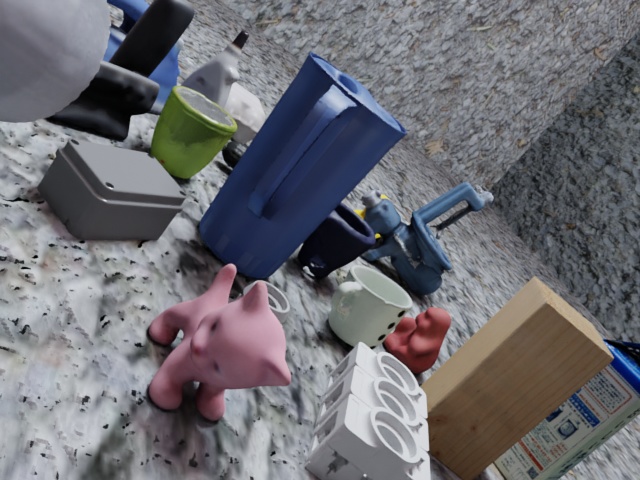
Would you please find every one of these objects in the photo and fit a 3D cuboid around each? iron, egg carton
[{"bbox_3d":[-0.277,-0.280,0.796,0.259,0.141,0.118,19,28,-48],"label":"iron"},{"bbox_3d":[-0.159,-0.242,1.055,0.107,0.069,0.150,30,21,-30],"label":"egg carton"}]

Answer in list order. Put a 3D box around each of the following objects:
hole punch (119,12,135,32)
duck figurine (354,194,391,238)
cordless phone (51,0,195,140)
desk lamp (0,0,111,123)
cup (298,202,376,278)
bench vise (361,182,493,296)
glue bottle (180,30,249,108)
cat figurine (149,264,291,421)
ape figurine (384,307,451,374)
[{"bbox_3d":[-0.301,-0.348,0.987,0.108,0.091,0.101,44,18,11],"label":"hole punch"},{"bbox_3d":[0.104,-0.048,1.098,0.077,0.086,0.105,47,19,20],"label":"duck figurine"},{"bbox_3d":[-0.239,-0.222,0.662,0.094,0.185,0.148,47,19,21],"label":"cordless phone"},{"bbox_3d":[-0.250,-0.104,0.321,0.118,0.213,0.204,45,19,14],"label":"desk lamp"},{"bbox_3d":[0.007,0.003,0.772,0.118,0.095,0.091,15,30,-52],"label":"cup"},{"bbox_3d":[0.178,-0.028,0.981,0.208,0.219,0.121,30,21,-29],"label":"bench vise"},{"bbox_3d":[-0.166,-0.261,0.918,0.078,0.173,0.037,41,18,4],"label":"glue bottle"},{"bbox_3d":[-0.069,0.070,0.427,0.067,0.117,0.127,28,22,-33],"label":"cat figurine"},{"bbox_3d":[0.132,0.123,0.742,0.076,0.092,0.078,42,18,5],"label":"ape figurine"}]
